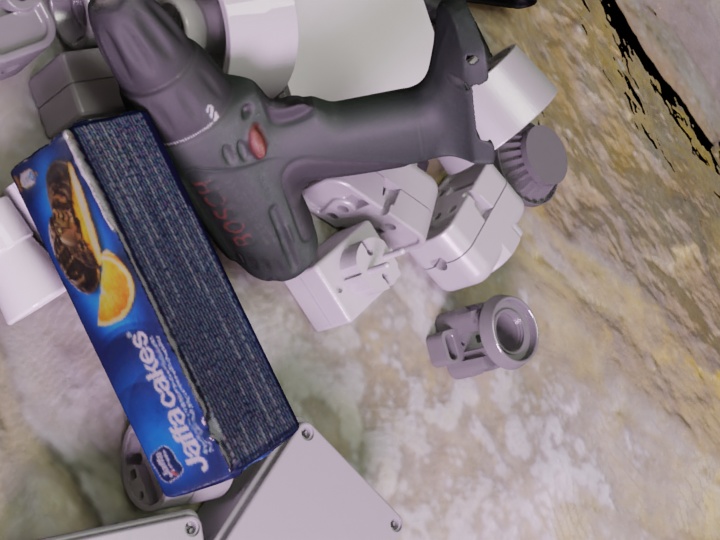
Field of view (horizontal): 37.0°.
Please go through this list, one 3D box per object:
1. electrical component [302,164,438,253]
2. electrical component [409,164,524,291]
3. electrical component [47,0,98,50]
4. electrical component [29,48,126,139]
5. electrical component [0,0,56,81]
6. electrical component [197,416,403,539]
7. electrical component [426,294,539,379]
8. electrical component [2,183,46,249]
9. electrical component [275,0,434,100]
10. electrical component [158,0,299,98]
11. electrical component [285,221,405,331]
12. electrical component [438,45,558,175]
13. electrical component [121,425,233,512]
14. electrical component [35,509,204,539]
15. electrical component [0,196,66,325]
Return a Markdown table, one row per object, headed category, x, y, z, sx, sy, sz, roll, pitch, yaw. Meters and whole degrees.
| category | x | y | z | sx | sy | sz | roll | pitch | yaw |
| --- | --- | --- | --- | --- | --- | --- | --- | --- | --- |
| electrical component | 0.008 | -0.060 | 0.781 | 0.095 | 0.054 | 0.059 | 33 | 58 | -29 |
| electrical component | 0.085 | -0.032 | 0.839 | 0.059 | 0.054 | 0.095 | 47 | 52 | -20 |
| electrical component | -0.161 | -0.166 | 0.668 | 0.047 | 0.055 | 0.055 | -24 | 94 | -39 |
| electrical component | -0.152 | -0.092 | 0.658 | 0.066 | 0.047 | 0.076 | -19 | 90 | -42 |
| electrical component | -0.224 | -0.154 | 0.607 | 0.054 | 0.059 | 0.095 | -35 | 101 | -41 |
| electrical component | -0.042 | 0.167 | 0.669 | 0.108 | 0.056 | 0.108 | 49 | 51 | -19 |
| electrical component | 0.099 | 0.051 | 0.824 | 0.078 | 0.057 | 0.058 | -12 | 85 | -42 |
| electrical component | -0.166 | -0.025 | 0.629 | 0.081 | 0.043 | 0.043 | 56 | 50 | -14 |
| electrical component | -0.018 | -0.154 | 0.776 | 0.150 | 0.062 | 0.089 | -17 | 89 | -40 |
| electrical component | -0.095 | -0.157 | 0.689 | 0.060 | 0.108 | 0.108 | -19 | 90 | -36 |
| electrical component | 0.000 | 0.000 | 0.741 | 0.066 | 0.077 | 0.047 | -42 | 105 | -40 |
| electrical component | 0.093 | -0.132 | 0.843 | 0.060 | 0.108 | 0.108 | 51 | 51 | -10 |
| electrical component | -0.106 | 0.112 | 0.633 | 0.047 | 0.055 | 0.055 | 4 | 75 | -44 |
| electrical component | -0.137 | 0.193 | 0.580 | 0.109 | 0.056 | 0.108 | -3 | 79 | -41 |
| electrical component | -0.196 | -0.008 | 0.601 | 0.044 | 0.044 | 0.065 | -38 | 98 | -41 |
